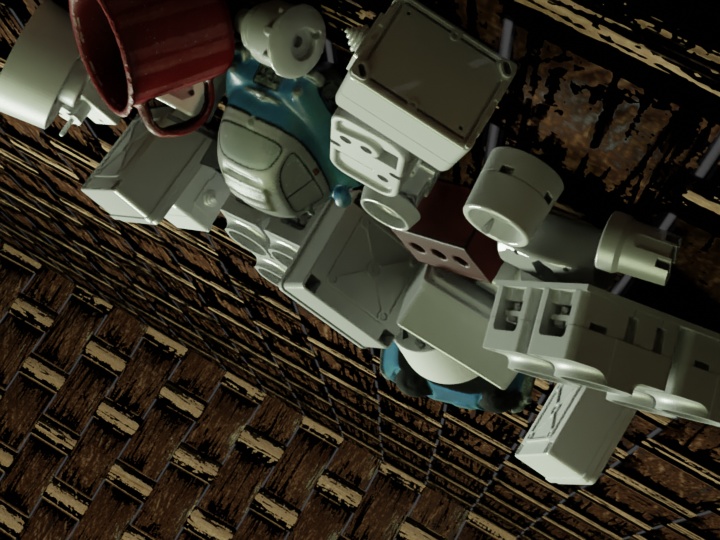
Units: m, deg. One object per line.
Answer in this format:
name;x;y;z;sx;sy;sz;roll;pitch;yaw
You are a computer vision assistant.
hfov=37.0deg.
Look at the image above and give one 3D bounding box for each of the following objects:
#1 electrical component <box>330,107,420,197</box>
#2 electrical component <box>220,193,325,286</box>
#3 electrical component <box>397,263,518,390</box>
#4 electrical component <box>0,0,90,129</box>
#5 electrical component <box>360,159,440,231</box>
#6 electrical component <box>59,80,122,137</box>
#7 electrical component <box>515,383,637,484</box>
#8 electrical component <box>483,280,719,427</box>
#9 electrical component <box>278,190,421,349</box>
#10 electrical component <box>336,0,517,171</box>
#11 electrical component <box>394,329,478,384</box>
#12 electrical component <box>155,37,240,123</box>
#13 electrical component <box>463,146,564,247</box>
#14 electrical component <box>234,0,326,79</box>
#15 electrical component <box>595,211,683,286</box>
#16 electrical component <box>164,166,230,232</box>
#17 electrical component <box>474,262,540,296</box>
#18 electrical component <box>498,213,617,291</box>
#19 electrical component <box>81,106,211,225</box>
electrical component;0.018;-0.096;0.707;0.054;0.059;0.095;30;166;5
electrical component;-0.066;-0.023;1.138;0.105;0.060;0.186;25;165;23
electrical component;0.094;0.034;0.908;0.109;0.056;0.108;32;-159;-2
electrical component;-0.271;-0.175;0.947;0.060;0.108;0.108;28;167;-12
electrical component;0.032;-0.063;0.802;0.048;0.055;0.066;29;166;6
electrical component;-0.278;-0.166;1.047;0.047;0.075;0.083;13;157;51
electrical component;0.215;0.153;1.062;0.056;0.108;0.108;34;166;-2
electrical component;0.196;0.064;0.785;0.186;0.060;0.105;19;172;-26
electrical component;0.000;0.000;0.979;0.109;0.108;0.056;37;162;-24
electrical component;0.031;-0.110;0.627;0.096;0.061;0.061;32;166;-5
electrical component;0.079;0.051;1.012;0.099;0.099;0.064;19;160;40
electrical component;-0.118;-0.149;0.806;0.047;0.065;0.077;28;-175;11
electrical component;0.102;-0.048;0.725;0.055;0.047;0.055;29;166;8
electrical component;-0.056;-0.154;0.698;0.062;0.048;0.048;29;168;38
electrical component;0.182;-0.013;0.700;0.046;0.040;0.040;20;163;20
electrical component;-0.185;-0.084;1.168;0.061;0.061;0.096;39;164;-30
electrical component;0.139;0.009;0.853;0.077;0.043;0.079;31;166;-3
electrical component;0.149;-0.007;0.777;0.077;0.043;0.079;22;164;34
electrical component;-0.208;-0.103;1.055;0.056;0.108;0.109;42;163;-28
